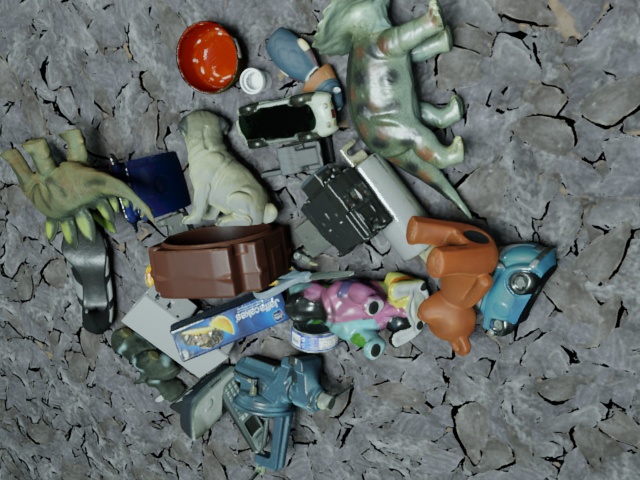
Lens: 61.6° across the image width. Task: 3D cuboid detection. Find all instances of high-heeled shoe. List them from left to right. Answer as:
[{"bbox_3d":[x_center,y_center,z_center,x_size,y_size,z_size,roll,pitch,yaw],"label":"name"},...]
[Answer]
[{"bbox_3d":[-0.462,0.066,1.097,0.086,0.145,0.248,-5,76,-10],"label":"high-heeled shoe"}]

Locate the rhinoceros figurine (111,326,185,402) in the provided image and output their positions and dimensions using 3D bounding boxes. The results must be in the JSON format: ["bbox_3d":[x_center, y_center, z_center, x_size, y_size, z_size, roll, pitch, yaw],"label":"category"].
[{"bbox_3d":[-0.350,0.248,1.092,0.190,0.073,0.112,44,112,2],"label":"rhinoceros figurine"}]

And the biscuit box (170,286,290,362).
[{"bbox_3d":[-0.158,0.144,0.950,0.203,0.063,0.059,-21,98,-13],"label":"biscuit box"}]

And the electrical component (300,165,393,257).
[{"bbox_3d":[0.031,-0.049,0.832,0.134,0.058,0.115,51,149,0],"label":"electrical component"}]

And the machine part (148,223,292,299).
[{"bbox_3d":[-0.163,0.028,0.896,0.202,0.201,0.087,-4,102,20],"label":"machine part"}]

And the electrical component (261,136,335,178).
[{"bbox_3d":[-0.041,-0.134,0.879,0.119,0.075,0.047,-5,105,22],"label":"electrical component"}]

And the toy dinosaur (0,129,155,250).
[{"bbox_3d":[-0.431,-0.088,0.936,0.472,0.105,0.198,2,117,46],"label":"toy dinosaur"}]

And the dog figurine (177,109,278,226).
[{"bbox_3d":[-0.151,-0.122,0.900,0.172,0.121,0.190,3,98,4],"label":"dog figurine"}]

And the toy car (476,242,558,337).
[{"bbox_3d":[0.285,0.063,0.824,0.103,0.109,0.161,37,127,29],"label":"toy car"}]

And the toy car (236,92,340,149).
[{"bbox_3d":[-0.059,-0.190,0.858,0.202,0.056,0.073,2,113,40],"label":"toy car"}]

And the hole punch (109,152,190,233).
[{"bbox_3d":[-0.300,-0.094,0.957,0.092,0.116,0.142,-9,103,12],"label":"hole punch"}]

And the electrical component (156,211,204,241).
[{"bbox_3d":[-0.262,-0.023,1.011,0.094,0.021,0.063,-14,100,22],"label":"electrical component"}]

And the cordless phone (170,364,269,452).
[{"bbox_3d":[-0.182,0.347,1.025,0.089,0.146,0.184,-33,92,32],"label":"cordless phone"}]

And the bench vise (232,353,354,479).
[{"bbox_3d":[-0.073,0.319,0.986,0.224,0.129,0.240,9,91,23],"label":"bench vise"}]

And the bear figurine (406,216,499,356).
[{"bbox_3d":[0.181,0.072,0.790,0.132,0.120,0.195,3,124,-18],"label":"bear figurine"}]

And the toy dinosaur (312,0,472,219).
[{"bbox_3d":[0.105,-0.208,0.783,0.192,0.131,0.404,-5,106,24],"label":"toy dinosaur"}]

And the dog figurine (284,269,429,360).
[{"bbox_3d":[0.050,0.103,0.909,0.219,0.191,0.108,16,118,50],"label":"dog figurine"}]

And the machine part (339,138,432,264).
[{"bbox_3d":[0.112,-0.053,0.850,0.079,0.079,0.243,-37,93,24],"label":"machine part"}]

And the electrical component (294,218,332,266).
[{"bbox_3d":[-0.003,-0.003,0.920,0.102,0.045,0.078,-29,97,23],"label":"electrical component"}]

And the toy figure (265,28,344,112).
[{"bbox_3d":[-0.017,-0.264,0.840,0.154,0.064,0.058,44,75,-4],"label":"toy figure"}]
